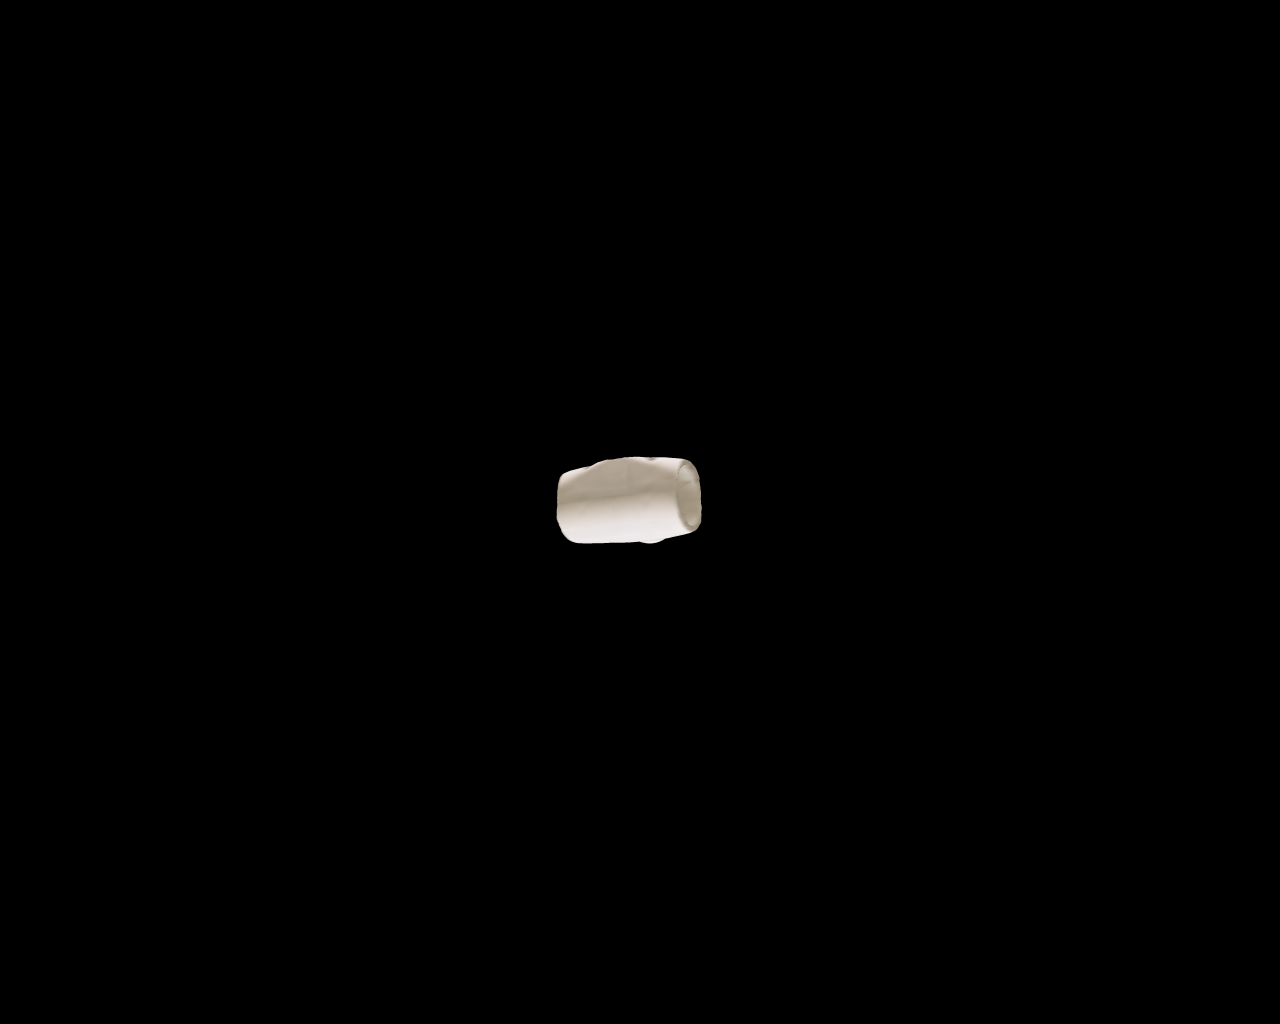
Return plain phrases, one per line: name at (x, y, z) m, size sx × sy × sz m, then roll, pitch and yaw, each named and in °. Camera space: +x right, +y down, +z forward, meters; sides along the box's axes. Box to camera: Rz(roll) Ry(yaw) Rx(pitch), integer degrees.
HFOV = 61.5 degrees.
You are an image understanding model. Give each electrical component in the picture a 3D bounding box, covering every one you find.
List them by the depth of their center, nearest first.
electrical component at (0.001, -0.003, 0.650) m, size 0.077 × 0.044 × 0.079 m, roll -6°, pitch -15°, yaw 22°
